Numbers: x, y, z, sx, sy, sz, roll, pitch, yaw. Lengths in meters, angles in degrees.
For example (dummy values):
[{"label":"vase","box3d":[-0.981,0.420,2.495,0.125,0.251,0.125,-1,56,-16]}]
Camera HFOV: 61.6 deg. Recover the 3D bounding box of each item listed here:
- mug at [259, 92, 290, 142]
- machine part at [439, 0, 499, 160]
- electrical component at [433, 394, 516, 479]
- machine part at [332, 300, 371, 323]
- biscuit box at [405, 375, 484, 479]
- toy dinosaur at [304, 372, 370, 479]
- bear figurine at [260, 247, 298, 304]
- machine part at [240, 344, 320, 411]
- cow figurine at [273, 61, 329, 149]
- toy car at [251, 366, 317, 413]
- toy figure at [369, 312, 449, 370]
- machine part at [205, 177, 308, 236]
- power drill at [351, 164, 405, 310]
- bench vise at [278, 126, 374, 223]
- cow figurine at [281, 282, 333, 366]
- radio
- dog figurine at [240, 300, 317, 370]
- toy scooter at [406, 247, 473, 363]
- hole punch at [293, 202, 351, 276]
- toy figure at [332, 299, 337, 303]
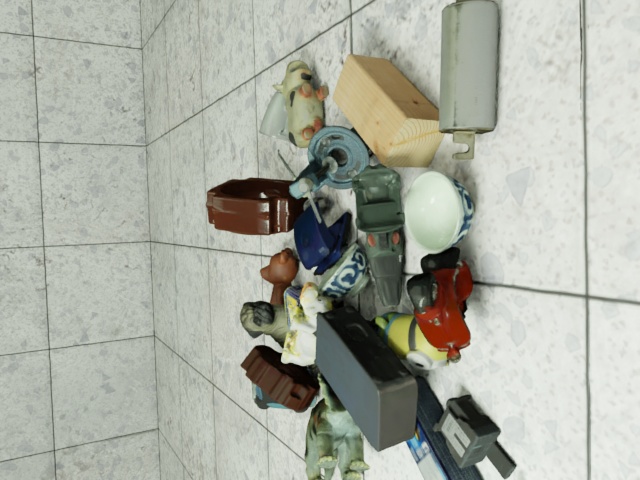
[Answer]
[{"label":"mug","box3d":[-0.091,-0.292,1.266,0.110,0.081,0.107,-139,61,-66]},{"label":"machine part","box3d":[0.205,-0.233,0.741,0.079,0.079,0.243,7,99,61]},{"label":"electrical component","box3d":[0.225,0.295,0.785,0.119,0.048,0.074,57,140,45]},{"label":"machine part","box3d":[0.058,0.164,1.025,0.139,0.039,0.084,14,95,31]},{"label":"biscuit box","box3d":[0.178,0.317,0.857,0.203,0.063,0.059,63,144,37]},{"label":"toy dinosaur","box3d":[0.027,0.384,1.094,0.404,0.131,0.192,115,159,-52]},{"label":"bear figurine","box3d":[-0.112,0.120,1.298,0.120,0.132,0.195,-67,-30,-82]},{"label":"machine part","box3d":[-0.081,0.286,1.134,0.056,0.179,0.180,-57,34,0]},{"label":"cow figurine","box3d":[-0.041,-0.297,1.178,0.127,0.085,0.194,-10,84,55]},{"label":"toy car","box3d":[-0.077,0.343,1.270,0.103,0.162,0.109,-4,-94,-75]},{"label":"toy figure","box3d":[0.144,0.157,0.886,0.180,0.082,0.089,8,102,63]},{"label":"machine part","box3d":[-0.140,-0.078,1.219,0.201,0.202,0.087,-47,-40,-65]},{"label":"power drill","box3d":[0.104,-0.015,0.873,0.207,0.086,0.232,48,-144,-67]},{"label":"bench vise","box3d":[0.003,-0.129,0.982,0.224,0.240,0.128,-22,106,33]},{"label":"cow figurine","box3d":[-0.010,0.160,1.000,0.068,0.098,0.167,-81,7,-63]},{"label":"radio","box3d":[0.069,0.217,0.888,0.230,0.073,0.131,44,141,51]},{"label":"dog figurine","box3d":[-0.083,0.213,1.188,0.121,0.190,0.172,-32,67,58]},{"label":"toy scooter","box3d":[0.178,0.092,0.760,0.075,0.184,0.135,-19,97,29]},{"label":"hole punch","box3d":[-0.002,-0.003,1.085,0.142,0.092,0.116,-41,34,51]},{"label":"toy figure","box3d":[0.020,0.147,1.128,0.155,0.058,0.064,56,162,39]}]
